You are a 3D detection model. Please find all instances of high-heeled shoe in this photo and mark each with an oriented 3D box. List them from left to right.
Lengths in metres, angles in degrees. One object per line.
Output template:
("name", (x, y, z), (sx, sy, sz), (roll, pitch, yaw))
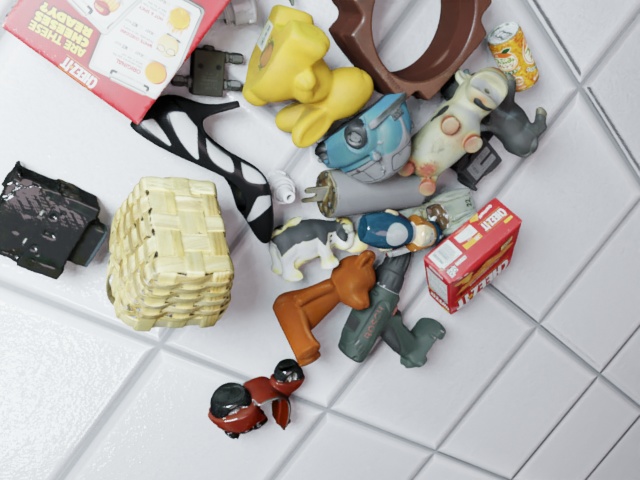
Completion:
("high-heeled shoe", (-0.152, -0.081, 0.738), (0.145, 0.086, 0.248), (-20, 118, -14))

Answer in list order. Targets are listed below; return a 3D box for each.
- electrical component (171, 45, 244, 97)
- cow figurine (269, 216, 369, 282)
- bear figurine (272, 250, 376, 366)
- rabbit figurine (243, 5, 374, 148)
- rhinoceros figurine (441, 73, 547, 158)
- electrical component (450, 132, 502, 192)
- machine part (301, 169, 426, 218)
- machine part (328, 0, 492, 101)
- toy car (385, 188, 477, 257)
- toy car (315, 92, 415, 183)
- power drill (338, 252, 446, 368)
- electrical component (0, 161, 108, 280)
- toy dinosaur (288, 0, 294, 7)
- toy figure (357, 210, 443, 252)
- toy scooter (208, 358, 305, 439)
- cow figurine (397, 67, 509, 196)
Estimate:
("electrical component", (-0.147, -0.221, 0.702), (0.094, 0.021, 0.063), (-4, 116, -26))
("cow figurine", (-0.002, -0.004, 0.867), (0.167, 0.068, 0.098), (-20, 116, -20))
("bear figurine", (0.025, 0.110, 0.904), (0.196, 0.132, 0.120), (-23, 160, -12))
("rabbit figurine", (-0.006, -0.206, 0.725), (0.173, 0.122, 0.162), (11, 114, -34))
("rhinoceros figurine", (0.283, -0.210, 0.888), (0.190, 0.073, 0.112), (34, 77, -13))
("electrical component", (0.283, -0.155, 0.951), (0.119, 0.048, 0.074), (-47, 127, 3))
("machine part", (0.083, -0.081, 0.863), (0.243, 0.079, 0.079), (-9, 118, -26))
("machine part", (0.127, -0.317, 0.761), (0.201, 0.087, 0.201), (-49, 128, 2))
("toy car", (0.187, -0.032, 0.940), (0.202, 0.056, 0.073), (-22, 92, -18))
("toy car", (0.073, -0.132, 0.769), (0.103, 0.162, 0.109), (52, 54, -9))
("power drill", (0.150, 0.143, 1.011), (0.207, 0.086, 0.232), (38, 85, -41))
("electrical component", (-0.344, -0.019, 0.679), (0.134, 0.058, 0.115), (27, 102, -35))
("toy dinosaur", (-0.084, -0.466, 0.559), (0.192, 0.131, 0.404), (0, 119, -15))
("toy figure", (0.136, -0.011, 0.866), (0.154, 0.058, 0.064), (4, 132, -21))
("toy scooter", (-0.106, 0.299, 0.960), (0.184, 0.075, 0.135), (-21, 124, -23))
("cow figurine", (0.201, -0.172, 0.800), (0.085, 0.127, 0.195), (33, 126, -13))
